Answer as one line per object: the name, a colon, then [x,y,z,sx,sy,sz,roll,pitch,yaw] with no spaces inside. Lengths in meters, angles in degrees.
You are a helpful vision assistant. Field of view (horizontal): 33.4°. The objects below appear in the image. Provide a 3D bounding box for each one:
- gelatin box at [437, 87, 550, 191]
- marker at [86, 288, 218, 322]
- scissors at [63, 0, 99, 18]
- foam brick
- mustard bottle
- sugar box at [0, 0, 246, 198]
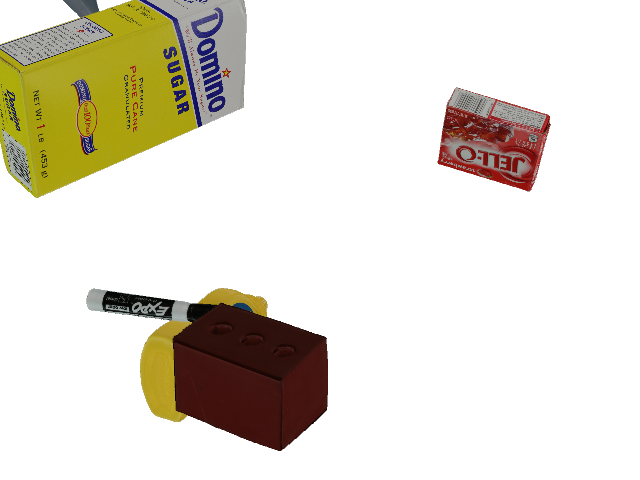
gelatin box: [0.152,-0.088,0.939,0.089,0.030,0.073,19,-37,14]
marker: [-0.139,0.057,0.900,0.121,0.020,0.020,6,2,16]
scissors: [-0.191,-0.188,0.937,0.016,0.201,0.096,-28,28,11]
foam brick: [-0.041,0.079,0.626,0.078,0.051,0.052,16,28,26]
mustard bottle: [-0.110,0.104,1.112,0.058,0.096,0.191,11,26,25]
sugar box: [-0.126,-0.104,0.700,0.175,0.093,0.048,-28,49,-33]
